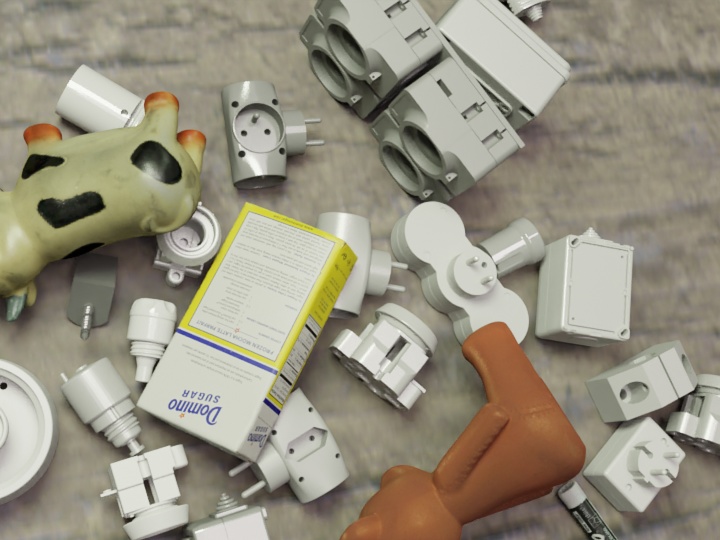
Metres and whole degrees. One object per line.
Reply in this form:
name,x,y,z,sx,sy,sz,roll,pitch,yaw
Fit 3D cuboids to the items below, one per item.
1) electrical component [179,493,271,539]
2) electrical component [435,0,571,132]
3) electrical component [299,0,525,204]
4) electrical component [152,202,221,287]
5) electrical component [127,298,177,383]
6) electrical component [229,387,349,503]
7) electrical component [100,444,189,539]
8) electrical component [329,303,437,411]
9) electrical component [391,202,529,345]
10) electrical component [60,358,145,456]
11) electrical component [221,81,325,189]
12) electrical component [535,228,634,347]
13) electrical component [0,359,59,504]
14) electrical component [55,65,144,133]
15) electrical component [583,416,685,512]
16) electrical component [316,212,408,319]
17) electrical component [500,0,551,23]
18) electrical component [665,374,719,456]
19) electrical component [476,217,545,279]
electrical component,-0.095,0.212,0.779,0.061,0.062,0.096,-14,83,-19
electrical component,0.101,-0.164,0.886,0.109,0.109,0.056,40,74,-6
electrical component,0.034,-0.143,0.862,0.060,0.105,0.186,-38,92,-18
electrical component,-0.132,-0.024,0.816,0.048,0.055,0.066,14,76,-14
electrical component,-0.158,0.053,0.804,0.035,0.035,0.061,10,79,-15
electrical component,-0.060,0.142,0.812,0.079,0.043,0.077,-30,90,-20
electrical component,-0.153,0.163,0.780,0.066,0.048,0.055,-15,77,-20
electrical component,0.024,0.064,0.846,0.078,0.058,0.057,41,74,-6
electrical component,0.086,0.005,0.867,0.052,0.074,0.138,-38,92,-20
electrical component,-0.184,0.100,0.784,0.040,0.040,0.078,-35,91,-20
electrical component,-0.067,-0.108,0.858,0.079,0.044,0.077,-6,81,-18
electrical component,0.187,0.013,0.903,0.062,0.061,0.096,10,77,-15
electrical component,-0.265,0.111,0.746,0.108,0.060,0.108,3,79,-16
electrical component,-0.186,-0.117,0.823,0.081,0.043,0.043,30,72,-10
electrical component,0.235,0.159,0.882,0.047,0.077,0.065,46,71,-4
electrical component,0.000,0.000,0.858,0.079,0.043,0.077,10,77,-15
electrical component,0.139,-0.257,0.950,0.043,0.043,0.081,-25,88,-20
electrical component,0.307,0.125,0.921,0.078,0.058,0.057,23,77,-11
electrical component,0.126,-0.017,0.903,0.046,0.040,0.040,-28,89,-14
